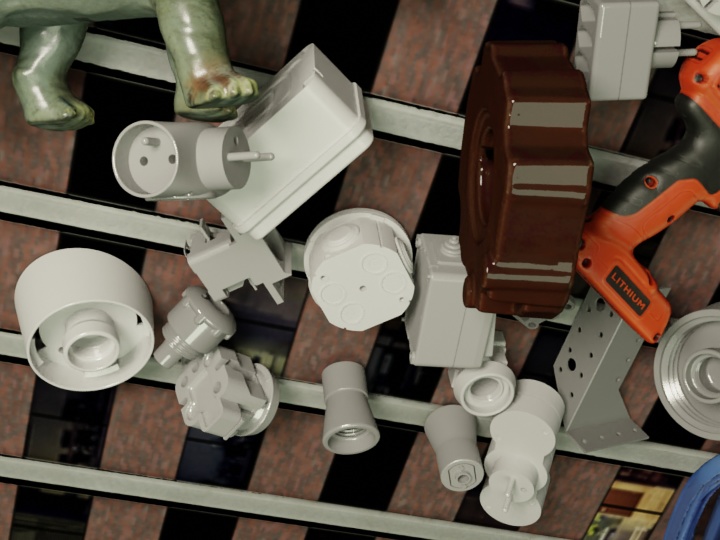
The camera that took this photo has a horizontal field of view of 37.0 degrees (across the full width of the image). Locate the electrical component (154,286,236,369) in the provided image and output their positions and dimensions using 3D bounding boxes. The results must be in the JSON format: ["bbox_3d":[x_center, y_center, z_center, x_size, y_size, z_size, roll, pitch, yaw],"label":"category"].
[{"bbox_3d":[-0.126,0.046,0.793,0.062,0.048,0.048,-45,116,11],"label":"electrical component"}]

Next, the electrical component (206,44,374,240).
[{"bbox_3d":[-0.050,-0.083,0.707,0.113,0.078,0.057,-39,115,18],"label":"electrical component"}]

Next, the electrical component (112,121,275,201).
[{"bbox_3d":[-0.090,-0.064,0.629,0.079,0.077,0.044,-1,93,21],"label":"electrical component"}]

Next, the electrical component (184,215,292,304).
[{"bbox_3d":[-0.087,-0.012,0.769,0.064,0.042,0.081,-23,121,13],"label":"electrical component"}]

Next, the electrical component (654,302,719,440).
[{"bbox_3d":[0.276,0.077,0.814,0.060,0.108,0.108,-3,131,-48],"label":"electrical component"}]

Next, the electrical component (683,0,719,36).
[{"bbox_3d":[0.224,-0.183,0.672,0.083,0.075,0.047,35,113,-24],"label":"electrical component"}]

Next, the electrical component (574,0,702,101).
[{"bbox_3d":[0.185,-0.151,0.706,0.077,0.047,0.065,-2,122,-4],"label":"electrical component"}]

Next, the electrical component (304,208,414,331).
[{"bbox_3d":[0.000,0.000,0.779,0.080,0.051,0.080,-3,122,-4],"label":"electrical component"}]

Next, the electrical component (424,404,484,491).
[{"bbox_3d":[0.078,0.146,0.871,0.044,0.065,0.044,-3,123,-4],"label":"electrical component"}]

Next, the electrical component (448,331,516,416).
[{"bbox_3d":[0.094,0.081,0.837,0.048,0.055,0.066,4,122,-8],"label":"electrical component"}]

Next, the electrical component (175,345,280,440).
[{"bbox_3d":[-0.099,0.094,0.819,0.057,0.078,0.058,25,117,-41],"label":"electrical component"}]

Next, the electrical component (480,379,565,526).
[{"bbox_3d":[0.126,0.161,0.865,0.052,0.073,0.138,14,131,14],"label":"electrical component"}]

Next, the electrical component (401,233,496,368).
[{"bbox_3d":[0.071,0.018,0.791,0.061,0.061,0.096,4,122,-8],"label":"electrical component"}]

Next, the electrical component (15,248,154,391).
[{"bbox_3d":[-0.201,0.039,0.790,0.099,0.064,0.099,-11,132,-12],"label":"electrical component"}]

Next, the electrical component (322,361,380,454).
[{"bbox_3d":[-0.010,0.104,0.835,0.044,0.065,0.044,-5,141,-4],"label":"electrical component"}]
